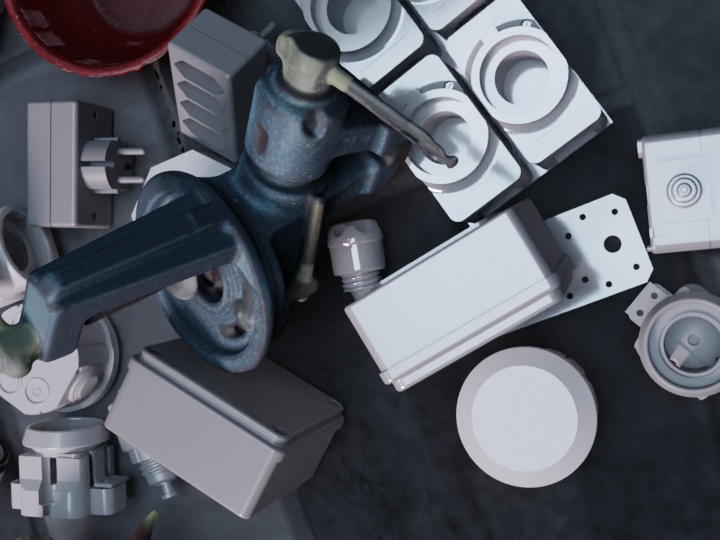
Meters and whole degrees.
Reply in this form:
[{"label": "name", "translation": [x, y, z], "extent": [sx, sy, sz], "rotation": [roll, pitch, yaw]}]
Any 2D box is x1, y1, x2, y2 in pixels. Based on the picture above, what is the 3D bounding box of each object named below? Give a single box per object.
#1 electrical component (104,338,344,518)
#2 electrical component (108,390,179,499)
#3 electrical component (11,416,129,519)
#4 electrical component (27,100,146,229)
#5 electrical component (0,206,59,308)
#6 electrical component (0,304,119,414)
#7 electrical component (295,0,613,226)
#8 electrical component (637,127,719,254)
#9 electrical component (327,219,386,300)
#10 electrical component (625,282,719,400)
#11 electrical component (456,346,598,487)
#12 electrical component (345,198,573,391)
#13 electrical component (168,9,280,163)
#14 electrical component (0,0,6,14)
[{"label": "electrical component", "translation": [-0.080, 0.090, 0.660], "extent": [0.109, 0.109, 0.056], "rotation": [30, 102, 15]}, {"label": "electrical component", "translation": [-0.138, 0.113, 0.715], "extent": [0.040, 0.040, 0.078], "rotation": [-21, 85, 17]}, {"label": "electrical component", "translation": [-0.197, 0.131, 0.725], "extent": [0.078, 0.058, 0.057], "rotation": [0, 93, 17]}, {"label": "electrical component", "translation": [-0.178, -0.070, 0.720], "extent": [0.076, 0.047, 0.083], "rotation": [1, 91, 17]}, {"label": "electrical component", "translation": [-0.246, -0.007, 0.718], "extent": [0.059, 0.095, 0.053], "rotation": [-20, 85, 17]}, {"label": "electrical component", "translation": [-0.210, 0.058, 0.730], "extent": [0.080, 0.051, 0.080], "rotation": [0, 91, 18]}, {"label": "electrical component", "translation": [0.049, -0.132, 0.640], "extent": [0.105, 0.060, 0.186], "rotation": [-37, 80, 15]}, {"label": "electrical component", "translation": [0.185, -0.042, 0.580], "extent": [0.061, 0.096, 0.061], "rotation": [-5, 90, 17]}, {"label": "electrical component", "translation": [0.000, 0.000, 0.672], "extent": [0.035, 0.035, 0.061], "rotation": [-9, 91, 18]}, {"label": "electrical component", "translation": [0.186, 0.040, 0.602], "extent": [0.078, 0.057, 0.058], "rotation": [40, 102, 13]}, {"label": "electrical component", "translation": [0.100, 0.084, 0.633], "extent": [0.080, 0.051, 0.080], "rotation": [0, 91, 18]}, {"label": "electrical component", "translation": [0.059, 0.011, 0.607], "extent": [0.109, 0.109, 0.056], "rotation": [-32, 88, 16]}, {"label": "electrical component", "translation": [-0.076, -0.126, 0.678], "extent": [0.047, 0.083, 0.075], "rotation": [31, 61, 15]}, {"label": "electrical component", "translation": [-0.281, -0.211, 0.728], "extent": [0.062, 0.089, 0.150], "rotation": [20, 97, 16]}]
